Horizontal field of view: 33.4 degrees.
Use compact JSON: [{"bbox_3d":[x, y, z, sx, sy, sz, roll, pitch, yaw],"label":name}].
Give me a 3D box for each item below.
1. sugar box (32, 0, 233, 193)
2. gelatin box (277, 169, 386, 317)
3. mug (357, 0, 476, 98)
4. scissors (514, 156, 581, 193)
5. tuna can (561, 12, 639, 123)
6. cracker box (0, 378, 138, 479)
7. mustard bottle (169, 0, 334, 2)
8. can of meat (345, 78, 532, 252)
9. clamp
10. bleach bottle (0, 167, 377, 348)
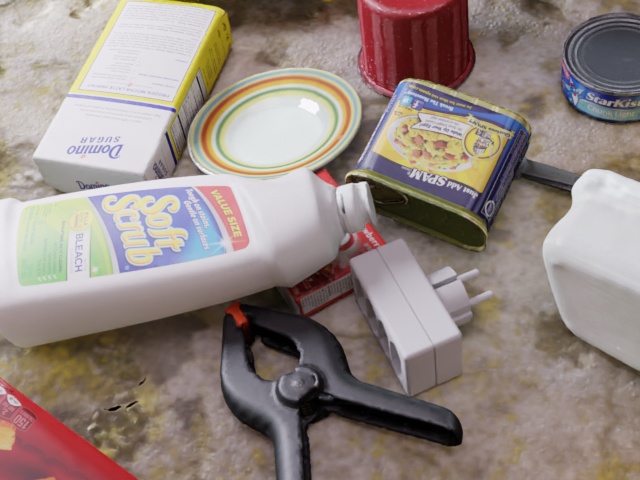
[{"bbox_3d":[-0.139,-0.110,0.819,0.093,0.048,0.176,10,58,16],"label":"sugar box"},{"bbox_3d":[-0.005,0.001,0.722,0.073,0.030,0.089,-27,54,-13],"label":"gelatin box"},{"bbox_3d":[0.064,-0.174,0.813,0.093,0.081,0.117,-31,55,-15],"label":"mug"},{"bbox_3d":[0.117,-0.044,0.748,0.202,0.016,0.096,35,66,30],"label":"scissors"},{"bbox_3d":[0.221,-0.126,0.783,0.086,0.034,0.086,-4,52,5],"label":"tuna can"},{"bbox_3d":[-0.183,0.194,0.548,0.164,0.072,0.213,35,62,9],"label":"cracker box"},{"bbox_3d":[-0.040,-0.224,0.875,0.192,0.058,0.096,2,21,9],"label":"mustard bottle"},{"bbox_3d":[0.081,-0.052,0.715,0.102,0.057,0.084,23,74,15],"label":"can of meat"},{"bbox_3d":[-0.014,0.104,0.639,0.120,0.039,0.172,-37,50,-25],"label":"clamp"},{"bbox_3d":[-0.089,-0.002,0.691,0.251,0.068,0.102,-13,55,10],"label":"bleach bottle"}]
